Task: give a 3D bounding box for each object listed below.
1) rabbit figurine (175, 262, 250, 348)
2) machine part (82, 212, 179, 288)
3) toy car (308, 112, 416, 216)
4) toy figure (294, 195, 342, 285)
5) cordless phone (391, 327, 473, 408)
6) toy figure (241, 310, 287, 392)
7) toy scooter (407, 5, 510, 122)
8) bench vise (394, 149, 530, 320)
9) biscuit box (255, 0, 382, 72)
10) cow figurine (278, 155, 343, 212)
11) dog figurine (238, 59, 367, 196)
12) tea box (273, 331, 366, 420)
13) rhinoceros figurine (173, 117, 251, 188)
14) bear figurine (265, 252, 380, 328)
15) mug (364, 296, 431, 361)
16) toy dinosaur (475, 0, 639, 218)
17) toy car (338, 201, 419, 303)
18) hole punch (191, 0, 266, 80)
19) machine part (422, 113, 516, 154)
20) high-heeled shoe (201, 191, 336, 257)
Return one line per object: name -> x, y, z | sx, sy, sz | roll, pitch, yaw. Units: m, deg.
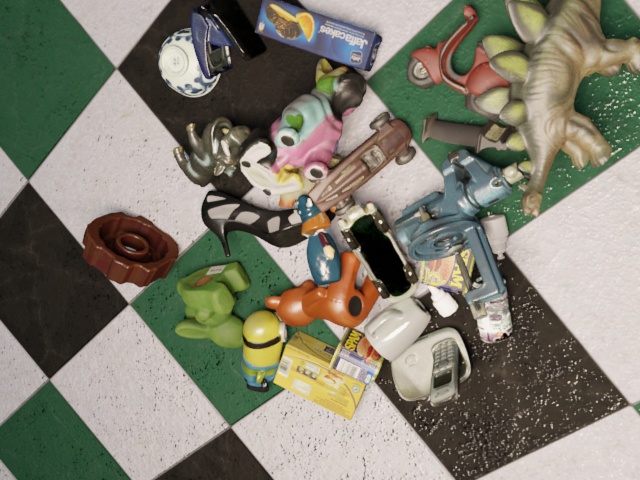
rabbit figurine -> -0.209, 0.150, 1.063 | 0.159, 0.121, 0.170 | -12, 116, 15
machine part -> -0.372, 0.018, 1.051 | 0.179, 0.179, 0.056 | 36, 115, 6
toy car -> 0.070, -0.122, 0.876 | 0.202, 0.053, 0.089 | -40, 108, -10
toy figure -> -0.004, -0.002, 0.896 | 0.064, 0.058, 0.154 | -19, 79, 32
cordless phone -> 0.186, 0.240, 0.914 | 0.147, 0.184, 0.088 | -29, 98, 23
toy figure -> -0.116, 0.221, 1.057 | 0.082, 0.089, 0.180 | 34, 121, 31
toy scooter -> 0.233, -0.272, 0.816 | 0.184, 0.075, 0.135 | 30, 111, 14
bench vise -> 0.223, -0.005, 0.803 | 0.224, 0.128, 0.240 | -25, 62, 24
biscuit box -> -0.002, -0.337, 0.882 | 0.203, 0.059, 0.062 | 23, 111, 11
cow figurine -> -0.041, -0.123, 0.944 | 0.195, 0.085, 0.127 | 9, 111, 17
dog figurine -> -0.020, -0.188, 0.856 | 0.192, 0.219, 0.108 | -16, 129, 43
tea box -> 0.007, 0.260, 1.043 | 0.170, 0.068, 0.098 | 24, 112, 10
rhinoceros figurine -> -0.189, -0.156, 0.955 | 0.190, 0.073, 0.112 | -28, 81, 47
bear figurine -> 0.004, 0.102, 0.991 | 0.196, 0.132, 0.120 | -4, 143, 49
mug -> 0.135, 0.147, 0.953 | 0.107, 0.109, 0.081 | -44, 46, 12
toy dinosaur -> 0.330, -0.259, 0.734 | 0.199, 0.105, 0.471 | 18, 85, -4
toy car -> 0.100, 0.023, 0.897 | 0.073, 0.056, 0.201 | -30, 116, 6
hole punch -> -0.167, -0.340, 0.904 | 0.092, 0.142, 0.115 | -24, 108, 27
machine part -> 0.232, -0.169, 0.849 | 0.139, 0.084, 0.039 | 13, 133, 24
high-heeled shoe -> -0.102, -0.058, 1.007 | 0.249, 0.086, 0.145 | -17, 68, 5
